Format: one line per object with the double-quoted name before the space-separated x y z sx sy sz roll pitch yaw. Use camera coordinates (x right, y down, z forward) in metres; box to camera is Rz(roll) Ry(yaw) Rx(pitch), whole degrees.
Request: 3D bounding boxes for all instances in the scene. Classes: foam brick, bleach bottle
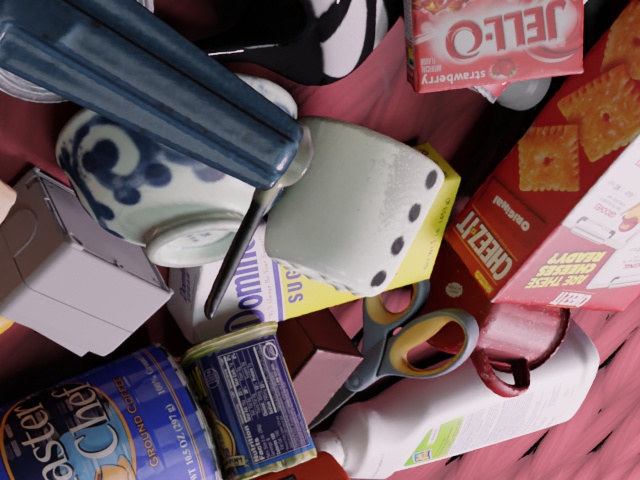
"foam brick" -0.020 0.087 0.730 0.052 0.051 0.078 16 118 -49
"bleach bottle" 0.105 0.136 0.876 0.250 0.068 0.103 -12 135 -26

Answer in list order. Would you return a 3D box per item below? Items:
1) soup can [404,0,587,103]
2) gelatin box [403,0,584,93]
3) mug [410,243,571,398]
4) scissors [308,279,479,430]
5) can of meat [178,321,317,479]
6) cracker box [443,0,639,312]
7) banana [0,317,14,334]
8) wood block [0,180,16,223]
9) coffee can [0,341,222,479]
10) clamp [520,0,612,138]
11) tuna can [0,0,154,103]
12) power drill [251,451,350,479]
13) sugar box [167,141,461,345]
"soup can" 0.105 -0.135 0.584 0.102 0.069 0.068 -47 142 12
"gelatin box" 0.087 -0.116 0.534 0.089 0.030 0.073 -7 113 -5
"mug" 0.121 0.057 0.766 0.081 0.117 0.093 17 147 -42
"scissors" 0.025 0.079 0.774 0.202 0.096 0.016 -27 174 38
"can of meat" -0.046 0.104 0.655 0.057 0.084 0.102 -17 170 -19
"cracker box" 0.204 -0.052 0.690 0.163 0.072 0.214 7 130 -44
"banana" -0.234 0.029 0.505 0.070 0.037 0.197 -44 143 10
"wood block" -0.222 -0.040 0.379 0.090 0.091 0.206 -58 144 -10
"coffee can" -0.143 0.133 0.635 0.140 0.103 0.103 -21 140 -21
"clamp" 0.197 -0.111 0.711 0.164 0.036 0.210 -13 138 -28
"tuna can" -0.117 -0.103 0.465 0.086 0.034 0.086 -22 140 -20
"power drill" -0.019 0.232 0.825 0.184 0.057 0.188 -20 149 -18
"sugar box" -0.004 0.001 0.657 0.176 0.048 0.093 -17 139 -27
